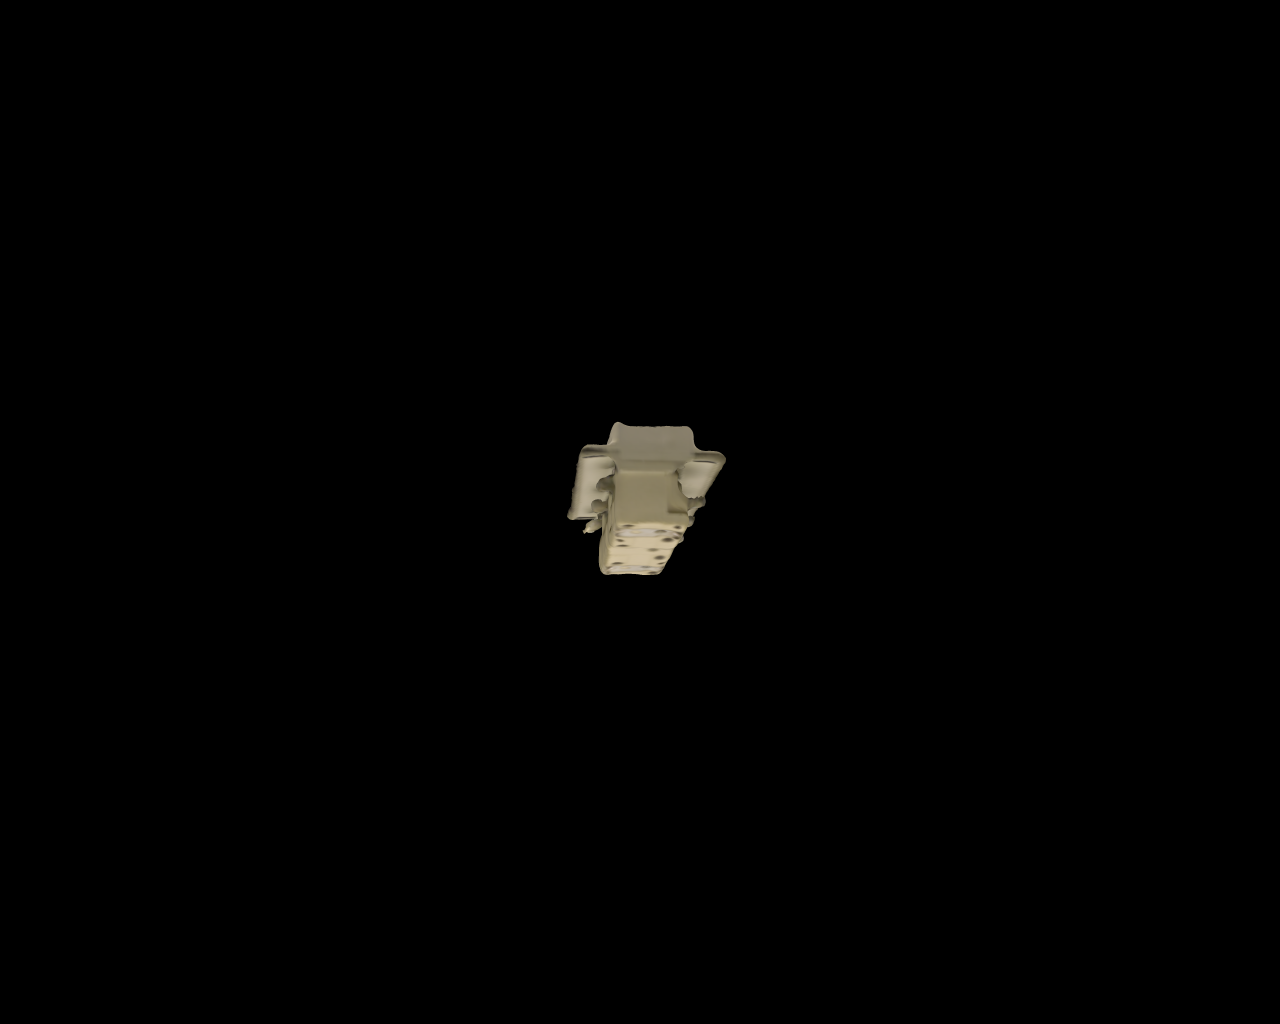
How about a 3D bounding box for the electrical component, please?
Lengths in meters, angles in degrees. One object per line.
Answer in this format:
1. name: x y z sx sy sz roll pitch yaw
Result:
1. electrical component: 0.001 -0.003 0.650 0.079 0.063 0.121 2 -18 -7
